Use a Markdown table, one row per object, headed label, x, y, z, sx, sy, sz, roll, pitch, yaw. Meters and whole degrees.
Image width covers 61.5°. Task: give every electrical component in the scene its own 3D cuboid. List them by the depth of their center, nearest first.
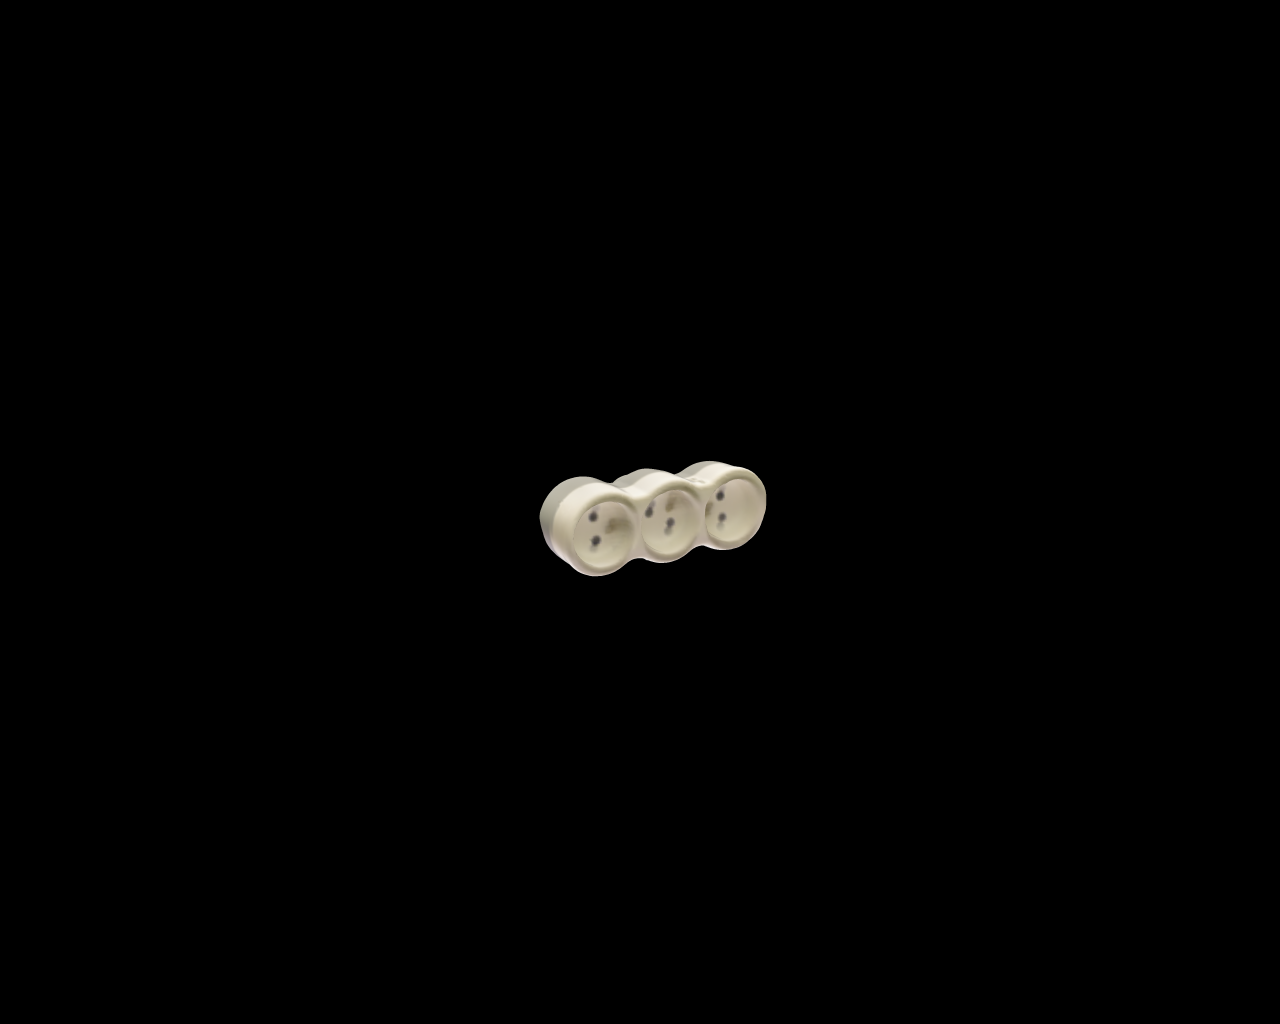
| label | x | y | z | sx | sy | sz | roll | pitch | yaw |
| --- | --- | --- | --- | --- | --- | --- | --- | --- | --- |
| electrical component | 0.001 | -0.003 | 0.650 | 0.138 | 0.052 | 0.074 | -9 | 19 | -29 |
